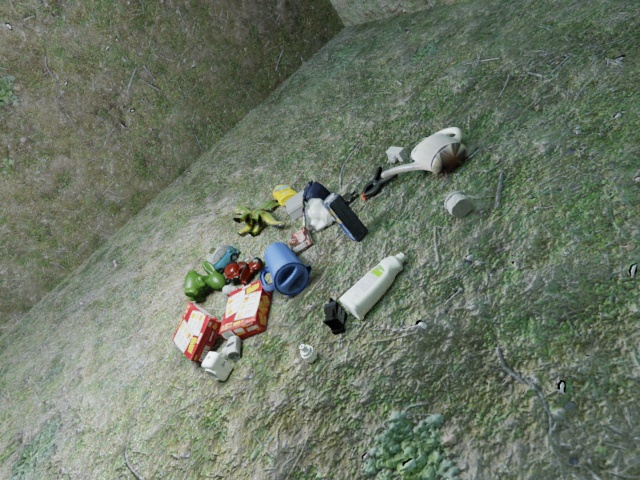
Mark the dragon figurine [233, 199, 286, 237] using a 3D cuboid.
[{"bbox_3d":[-0.266,-0.128,2.421,0.410,0.120,0.248,1,38,34],"label":"dragon figurine"}]

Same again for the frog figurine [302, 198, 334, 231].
[{"bbox_3d":[0.006,-0.107,2.121,0.159,0.120,0.140,-1,60,-4],"label":"frog figurine"}]

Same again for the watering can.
[{"bbox_3d":[0.412,-0.311,1.966,0.348,0.102,0.228,-36,31,0],"label":"watering can"}]
